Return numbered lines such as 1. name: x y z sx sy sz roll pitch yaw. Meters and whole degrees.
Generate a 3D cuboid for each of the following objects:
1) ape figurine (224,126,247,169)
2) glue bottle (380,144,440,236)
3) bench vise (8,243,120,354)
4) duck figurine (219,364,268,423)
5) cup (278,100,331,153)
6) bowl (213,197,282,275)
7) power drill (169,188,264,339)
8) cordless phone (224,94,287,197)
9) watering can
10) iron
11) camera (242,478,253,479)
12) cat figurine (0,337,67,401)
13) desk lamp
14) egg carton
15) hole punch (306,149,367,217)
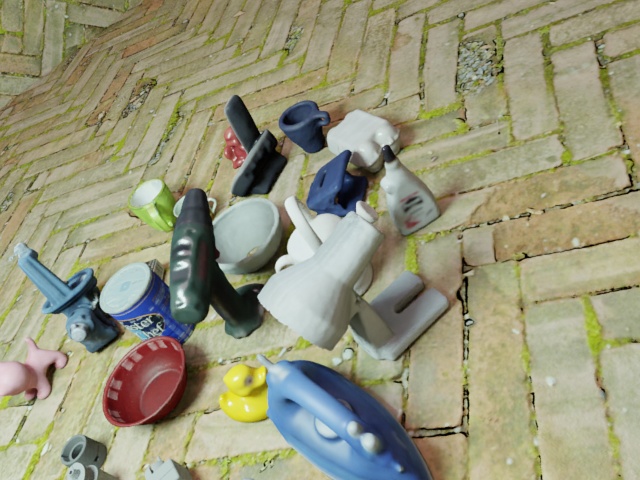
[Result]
1. ape figurine: -0.185 -0.216 1.291 0.077 0.092 0.076 17 62 42
2. glue bottle: 0.130 -0.084 0.902 0.078 0.174 0.037 -33 41 1
3. bench vise: -0.475 0.098 1.082 0.206 0.220 0.122 22 65 44
4. duck figurine: -0.108 0.216 0.838 0.104 0.086 0.077 -24 42 11
5. cup: -0.016 -0.230 1.193 0.117 0.095 0.092 2 53 34
6. bowl: -0.133 0.005 1.061 0.167 0.075 0.167 -18 44 18
7. power drill: -0.172 0.056 0.937 0.075 0.209 0.229 -17 44 18
8. cordless phone: -0.162 -0.192 1.182 0.093 0.186 0.148 -1 51 32
9. watering can: 0.007 0.002 0.884 0.173 0.195 0.100 -43 42 -10
10. iron: 0.024 0.224 0.704 0.257 0.142 0.119 22 66 44
11. camera: -0.073 0.369 0.660 0.142 0.101 0.137 15 60 41
12. cat figurine: -0.558 0.245 1.074 0.067 0.118 0.128 -9 47 26
13. desk lamp: 0.045 0.073 0.778 0.203 0.214 0.117 -42 42 -9
14. egg carton: 0.082 -0.194 1.115 0.107 0.070 0.149 -44 42 -11
15. hole punch: 0.022 -0.099 1.048 0.100 0.091 0.109 -7 48 27
